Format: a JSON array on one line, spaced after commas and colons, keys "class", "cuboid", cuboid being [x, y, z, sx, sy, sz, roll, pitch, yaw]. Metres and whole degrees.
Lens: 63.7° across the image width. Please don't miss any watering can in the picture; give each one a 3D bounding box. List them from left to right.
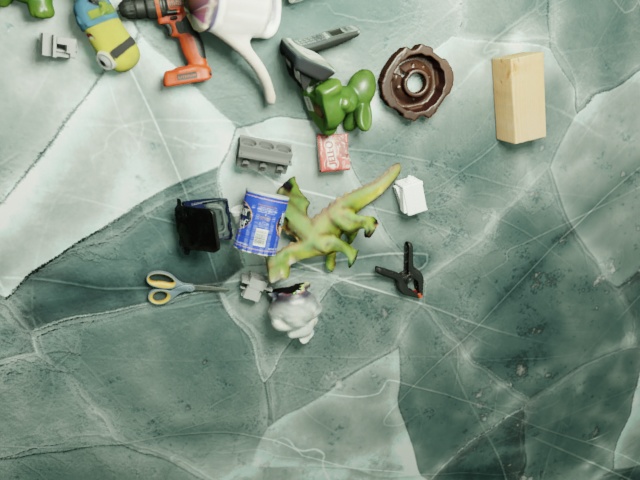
[{"class": "watering can", "cuboid": [-0.167, -0.454, 1.057, 0.226, 0.104, 0.344, -13, 108, -42]}]

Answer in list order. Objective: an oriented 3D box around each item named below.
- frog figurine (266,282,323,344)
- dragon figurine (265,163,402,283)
[{"class": "frog figurine", "cuboid": [-0.059, 0.199, 1.314, 0.138, 0.123, 0.158, -18, 101, -28]}, {"class": "dragon figurine", "cuboid": [0.004, -0.063, 1.260, 0.241, 0.123, 0.410, 30, 89, -12]}]
